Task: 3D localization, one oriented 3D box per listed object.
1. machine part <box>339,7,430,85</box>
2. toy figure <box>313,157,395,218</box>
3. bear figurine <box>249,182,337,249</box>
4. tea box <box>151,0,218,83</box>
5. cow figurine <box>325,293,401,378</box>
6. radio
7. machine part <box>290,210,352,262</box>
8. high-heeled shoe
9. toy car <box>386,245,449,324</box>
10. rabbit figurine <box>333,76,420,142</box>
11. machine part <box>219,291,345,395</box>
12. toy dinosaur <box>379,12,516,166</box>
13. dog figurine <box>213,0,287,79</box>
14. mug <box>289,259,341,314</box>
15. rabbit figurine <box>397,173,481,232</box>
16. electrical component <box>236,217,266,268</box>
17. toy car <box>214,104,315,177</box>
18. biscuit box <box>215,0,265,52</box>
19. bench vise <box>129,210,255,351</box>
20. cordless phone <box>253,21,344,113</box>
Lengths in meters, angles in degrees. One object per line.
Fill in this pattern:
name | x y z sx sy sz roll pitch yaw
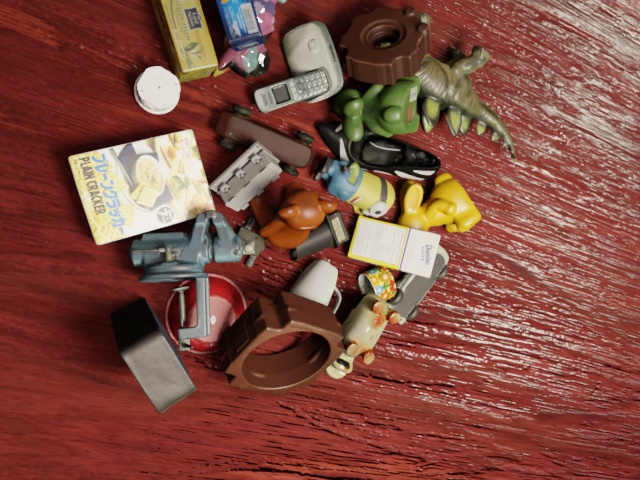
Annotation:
machine part | 0.124 -0.378 1.038 0.179 0.180 0.056 -44 150 -13
toy figure | 0.077 -0.114 1.117 0.180 0.082 0.089 31 84 -18
bear figurine | -0.054 -0.060 0.991 0.120 0.195 0.132 -13 72 -18
tea box | -0.245 -0.378 0.962 0.068 0.098 0.169 -20 102 -18
cow figurine | 0.068 0.195 1.096 0.085 0.127 0.195 30 95 -21
radio | -0.288 0.190 0.915 0.073 0.230 0.131 -30 109 -17
machine part | -0.002 -0.003 1.117 0.139 0.039 0.084 -30 112 -19
high-heeled shoe | 0.123 -0.184 1.095 0.248 0.145 0.086 18 86 -23
toy car | 0.215 0.096 1.200 0.073 0.056 0.201 43 80 -25
rabbit figurine | 0.098 -0.254 1.073 0.159 0.170 0.121 -49 140 -45
machine part | -0.073 0.198 1.019 0.201 0.087 0.201 25 118 -36
toy dinosaur | 0.272 -0.333 1.172 0.471 0.105 0.198 27 91 -12
dog figurine | -0.153 -0.410 0.994 0.191 0.108 0.219 33 84 -21
mug | 0.000 0.100 1.102 0.109 0.081 0.107 32 74 -15
rabbit figurine | 0.237 -0.058 1.171 0.173 0.122 0.162 -35 103 3
electrical component | -0.140 0.004 1.070 0.063 0.021 0.094 26 83 -21
toy car | -0.106 -0.195 1.053 0.202 0.053 0.089 19 107 -20
biscuit box | -0.152 -0.427 0.907 0.059 0.063 0.202 -16 97 1
bench vise | -0.222 0.073 0.957 0.224 0.129 0.240 -1 83 -16
cordless phone | -0.056 -0.332 1.050 0.184 0.089 0.146 -23 102 -14
